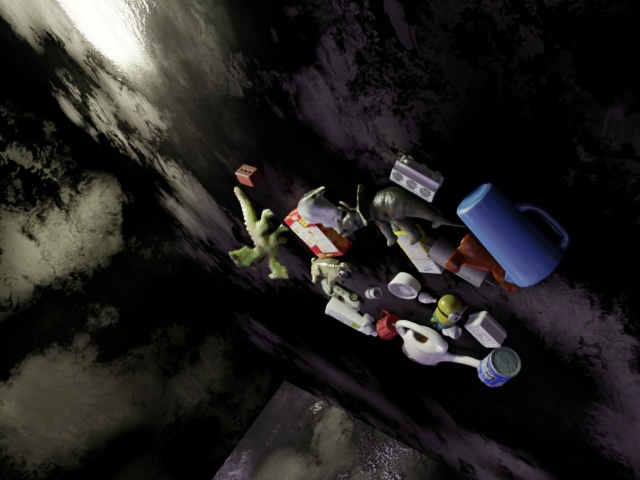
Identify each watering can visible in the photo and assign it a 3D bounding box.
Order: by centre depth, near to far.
[{"bbox_3d":[0.439,0.419,1.958,0.350,0.106,0.219,29,154,17],"label":"watering can"}]

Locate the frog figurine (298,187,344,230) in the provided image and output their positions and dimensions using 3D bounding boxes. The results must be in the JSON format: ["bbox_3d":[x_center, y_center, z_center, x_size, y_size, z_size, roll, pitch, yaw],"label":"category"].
[{"bbox_3d":[0.005,-0.087,1.721,0.136,0.125,0.158,-25,102,41],"label":"frog figurine"}]

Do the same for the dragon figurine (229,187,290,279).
[{"bbox_3d":[-0.265,0.002,2.094,0.408,0.246,0.121,43,158,-11],"label":"dragon figurine"}]
